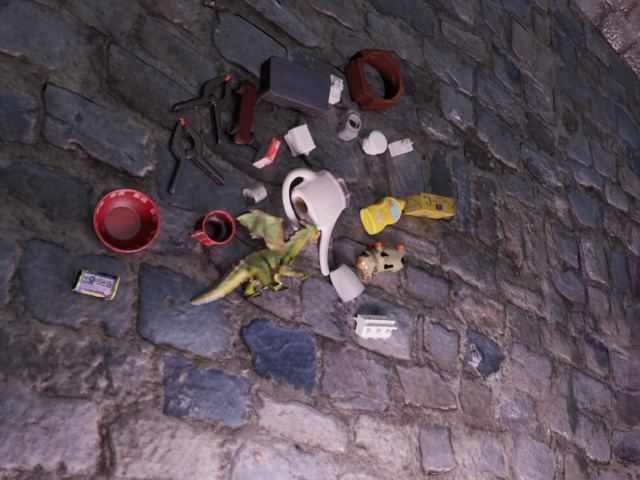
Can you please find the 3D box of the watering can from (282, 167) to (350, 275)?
[{"bbox_3d":[0.005,-0.081,1.615,0.228,0.342,0.104,-39,25,-30],"label":"watering can"}]

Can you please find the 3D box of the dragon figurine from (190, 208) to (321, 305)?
[{"bbox_3d":[-0.178,0.032,1.462,0.412,0.245,0.120,-9,-14,-22],"label":"dragon figurine"}]
